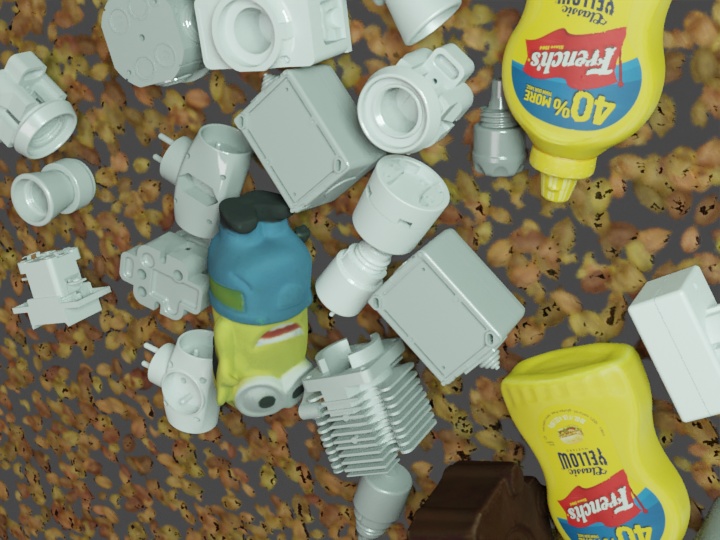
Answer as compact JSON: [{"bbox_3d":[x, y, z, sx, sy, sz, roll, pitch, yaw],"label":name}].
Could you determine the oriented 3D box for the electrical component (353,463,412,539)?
[{"bbox_3d":[0.014,0.186,0.853,0.040,0.040,0.078,28,121,17],"label":"electrical component"}]

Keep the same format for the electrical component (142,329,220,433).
[{"bbox_3d":[-0.151,0.086,0.903,0.079,0.044,0.077,24,121,19],"label":"electrical component"}]

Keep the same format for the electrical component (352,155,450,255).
[{"bbox_3d":[0.027,-0.044,0.740,0.055,0.055,0.047,39,128,10],"label":"electrical component"}]

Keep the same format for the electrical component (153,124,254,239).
[{"bbox_3d":[-0.125,-0.076,0.819,0.079,0.043,0.077,32,123,15],"label":"electrical component"}]

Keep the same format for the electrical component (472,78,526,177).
[{"bbox_3d":[0.090,-0.093,0.694,0.035,0.035,0.061,9,112,27],"label":"electrical component"}]

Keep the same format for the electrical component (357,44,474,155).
[{"bbox_3d":[0.034,-0.109,0.706,0.058,0.057,0.078,45,125,5],"label":"electrical component"}]

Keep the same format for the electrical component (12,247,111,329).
[{"bbox_3d":[-0.265,0.014,0.939,0.081,0.042,0.063,-6,106,31],"label":"electrical component"}]

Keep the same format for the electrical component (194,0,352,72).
[{"bbox_3d":[-0.067,-0.213,0.715,0.089,0.062,0.150,4,112,28],"label":"electrical component"}]

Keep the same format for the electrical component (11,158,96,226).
[{"bbox_3d":[-0.253,-0.065,0.889,0.045,0.055,0.045,12,116,25],"label":"electrical component"}]

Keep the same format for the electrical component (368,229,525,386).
[{"bbox_3d":[0.066,0.028,0.743,0.096,0.061,0.062,48,125,3],"label":"electrical component"}]

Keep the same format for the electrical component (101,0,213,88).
[{"bbox_3d":[-0.143,-0.173,0.783,0.080,0.051,0.080,12,116,25],"label":"electrical component"}]

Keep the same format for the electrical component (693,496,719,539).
[{"bbox_3d":[0.236,0.196,0.709,0.043,0.077,0.079,32,124,15],"label":"electrical component"}]

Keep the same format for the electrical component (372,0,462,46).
[{"bbox_3d":[0.031,-0.178,0.685,0.045,0.045,0.055,-38,89,36],"label":"electrical component"}]

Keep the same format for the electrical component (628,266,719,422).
[{"bbox_3d":[0.223,0.040,0.667,0.076,0.047,0.083,-23,98,35],"label":"electrical component"}]

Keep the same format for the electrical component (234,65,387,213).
[{"bbox_3d":[-0.036,-0.098,0.751,0.062,0.061,0.096,-37,82,35],"label":"electrical component"}]

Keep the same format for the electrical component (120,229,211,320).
[{"bbox_3d":[-0.141,0.000,0.852,0.078,0.057,0.058,23,120,20],"label":"electrical component"}]

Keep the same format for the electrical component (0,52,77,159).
[{"bbox_3d":[-0.268,-0.127,0.871,0.057,0.058,0.078,45,125,9],"label":"electrical component"}]

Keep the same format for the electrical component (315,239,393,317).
[{"bbox_3d":[0.000,0.000,0.782,0.040,0.040,0.078,45,125,6],"label":"electrical component"}]
